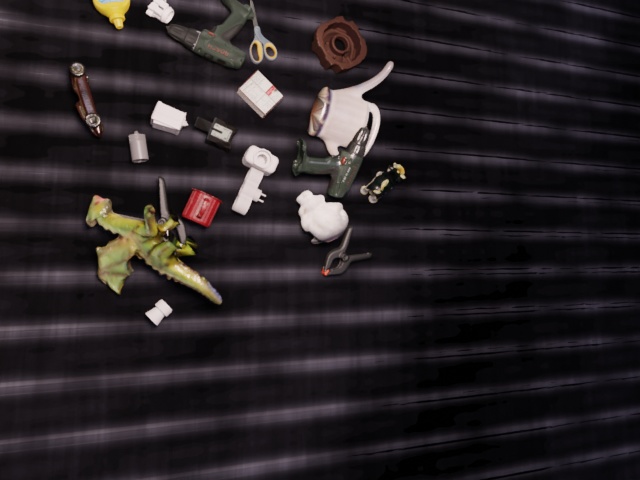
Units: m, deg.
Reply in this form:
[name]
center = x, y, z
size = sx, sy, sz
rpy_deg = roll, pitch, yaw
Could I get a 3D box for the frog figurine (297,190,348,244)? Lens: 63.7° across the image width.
[frog figurine]
center = 0.005, -0.077, 1.525
size = 0.137, 0.124, 0.158
rpy_deg = -25, 105, -2

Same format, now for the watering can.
[watering can]
center = 0.091, -0.409, 1.588
size = 0.223, 0.105, 0.346
rpy_deg = 15, 96, -20

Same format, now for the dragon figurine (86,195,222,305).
[dragon figurine]
center = -0.457, 0.051, 1.343
size = 0.242, 0.123, 0.408
rpy_deg = -29, 98, 6
